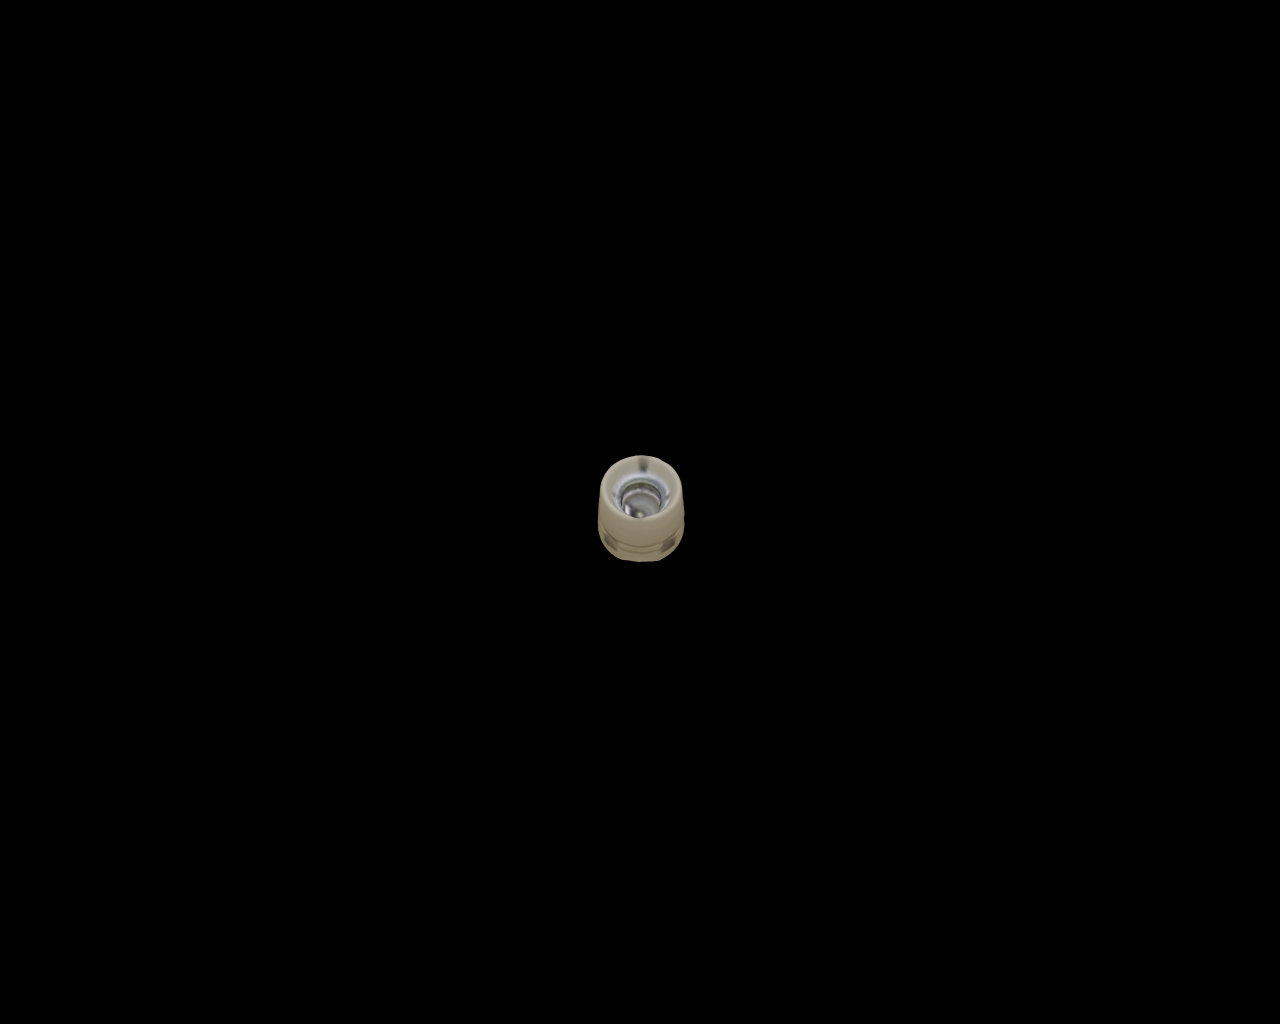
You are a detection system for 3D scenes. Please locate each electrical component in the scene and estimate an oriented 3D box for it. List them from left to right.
[{"bbox_3d":[0.001,-0.003,0.650,0.055,0.055,0.047,0,-33,0],"label":"electrical component"}]
